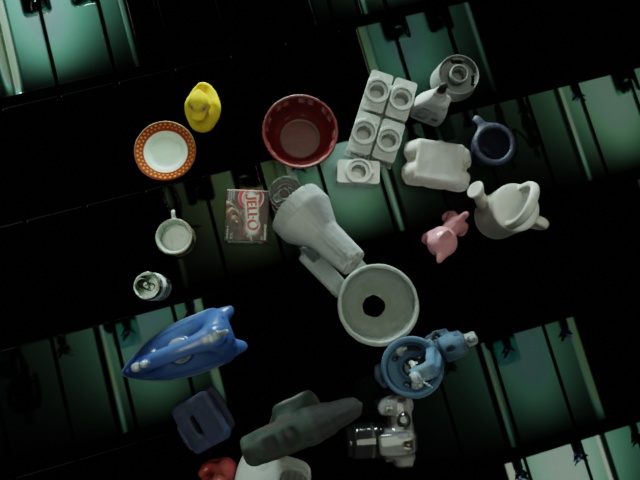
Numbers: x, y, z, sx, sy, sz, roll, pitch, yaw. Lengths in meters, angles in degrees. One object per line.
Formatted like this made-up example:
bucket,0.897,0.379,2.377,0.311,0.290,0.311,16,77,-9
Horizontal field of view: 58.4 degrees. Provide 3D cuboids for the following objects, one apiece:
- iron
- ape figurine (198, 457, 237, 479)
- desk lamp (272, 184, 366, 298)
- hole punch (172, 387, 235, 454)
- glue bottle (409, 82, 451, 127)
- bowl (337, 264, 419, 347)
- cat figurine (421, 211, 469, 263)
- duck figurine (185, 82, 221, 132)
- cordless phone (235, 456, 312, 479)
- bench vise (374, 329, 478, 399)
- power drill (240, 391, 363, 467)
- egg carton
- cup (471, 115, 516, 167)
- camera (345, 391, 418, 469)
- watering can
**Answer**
iron,-0.278,0.218,1.111,0.258,0.141,0.118,-22,84,-6
ape figurine,-0.196,0.464,1.109,0.076,0.092,0.078,-33,85,-7
desk lamp,0.010,0.004,1.121,0.118,0.213,0.203,-44,87,-8
hole punch,-0.230,0.358,1.122,0.101,0.091,0.108,-32,85,-7
glue bottle,0.238,-0.289,1.194,0.078,0.173,0.037,23,82,0
bowl,0.115,0.135,1.180,0.167,0.074,0.167,0,82,-3
cat figurine,0.264,-0.010,1.187,0.067,0.117,0.128,43,82,3
duck figurine,-0.251,-0.289,1.208,0.077,0.086,0.104,5,82,-3
cordless phone,-0.089,0.465,1.069,0.147,0.185,0.094,11,82,-2
bench vise,0.207,0.221,1.101,0.207,0.219,0.121,-42,86,-7
power drill,-0.035,0.343,1.076,0.229,0.208,0.075,-25,84,-6
egg carton,0.250,-0.160,1.230,0.150,0.069,0.107,7,82,-2
cup,0.352,-0.205,1.229,0.092,0.095,0.118,-32,85,-7
camera,0.119,0.380,1.135,0.137,0.100,0.143,-3,83,-4
watering can,0.383,-0.064,1.163,0.173,0.194,0.101,2,82,-3
